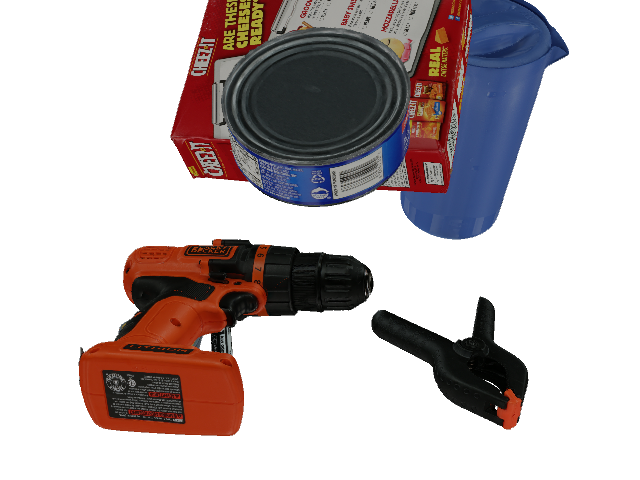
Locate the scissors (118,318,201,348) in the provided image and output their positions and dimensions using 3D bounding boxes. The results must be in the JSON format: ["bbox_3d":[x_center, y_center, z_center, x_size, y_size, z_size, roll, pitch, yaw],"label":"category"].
[{"bbox_3d":[-0.115,0.094,1.149,0.201,0.016,0.096,-8,31,-24],"label":"scissors"}]

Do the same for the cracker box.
[{"bbox_3d":[0.006,-0.125,0.853,0.214,0.164,0.072,4,-29,13],"label":"cracker box"}]

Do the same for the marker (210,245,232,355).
[{"bbox_3d":[-0.089,0.061,0.944,0.020,0.121,0.020,-1,23,0],"label":"marker"}]

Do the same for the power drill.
[{"bbox_3d":[-0.066,0.058,0.718,0.184,0.057,0.187,0,23,12],"label":"power drill"}]

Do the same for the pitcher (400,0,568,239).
[{"bbox_3d":[0.136,-0.121,1.079,0.144,0.243,0.149,-33,56,-32],"label":"pitcher"}]

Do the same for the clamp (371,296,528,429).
[{"bbox_3d":[0.134,0.099,0.928,0.120,0.039,0.172,-17,36,-23],"label":"clamp"}]

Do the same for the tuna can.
[{"bbox_3d":[-0.001,-0.057,0.492,0.086,0.086,0.034,0,-37,7],"label":"tuna can"}]
